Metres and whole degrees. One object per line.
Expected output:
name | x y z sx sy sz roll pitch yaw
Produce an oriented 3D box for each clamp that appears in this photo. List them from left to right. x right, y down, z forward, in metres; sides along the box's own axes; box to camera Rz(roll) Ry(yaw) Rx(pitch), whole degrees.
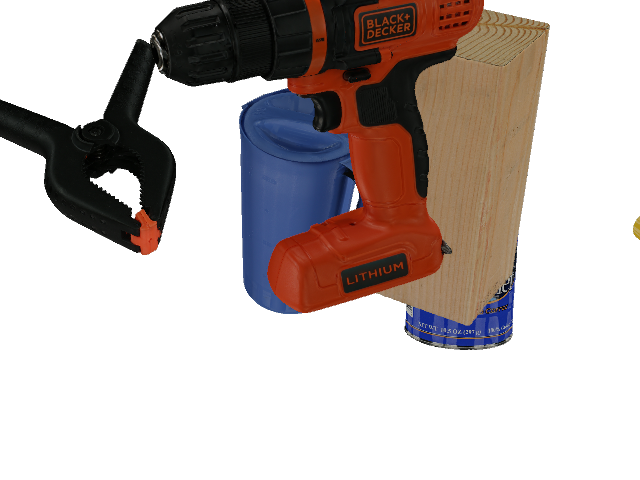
clamp | -0.159 -0.075 0.793 0.164 0.036 0.210 -26 55 -25

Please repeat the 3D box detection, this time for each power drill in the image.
power drill | 0.004 -0.055 0.586 0.184 0.188 0.057 -15 34 -20

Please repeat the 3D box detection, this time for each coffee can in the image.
coffee can | 0.132 0.019 0.996 0.103 0.140 0.103 1 15 0

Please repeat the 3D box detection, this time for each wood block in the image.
wood block | 0.095 -0.055 0.773 0.091 0.206 0.090 19 37 25

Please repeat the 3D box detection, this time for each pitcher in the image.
pitcher | -0.020 -0.031 1.172 0.145 0.243 0.149 1 42 -6

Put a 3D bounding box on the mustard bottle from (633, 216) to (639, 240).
mustard bottle | 0.264 0.028 0.647 0.096 0.058 0.192 -21 33 -22
